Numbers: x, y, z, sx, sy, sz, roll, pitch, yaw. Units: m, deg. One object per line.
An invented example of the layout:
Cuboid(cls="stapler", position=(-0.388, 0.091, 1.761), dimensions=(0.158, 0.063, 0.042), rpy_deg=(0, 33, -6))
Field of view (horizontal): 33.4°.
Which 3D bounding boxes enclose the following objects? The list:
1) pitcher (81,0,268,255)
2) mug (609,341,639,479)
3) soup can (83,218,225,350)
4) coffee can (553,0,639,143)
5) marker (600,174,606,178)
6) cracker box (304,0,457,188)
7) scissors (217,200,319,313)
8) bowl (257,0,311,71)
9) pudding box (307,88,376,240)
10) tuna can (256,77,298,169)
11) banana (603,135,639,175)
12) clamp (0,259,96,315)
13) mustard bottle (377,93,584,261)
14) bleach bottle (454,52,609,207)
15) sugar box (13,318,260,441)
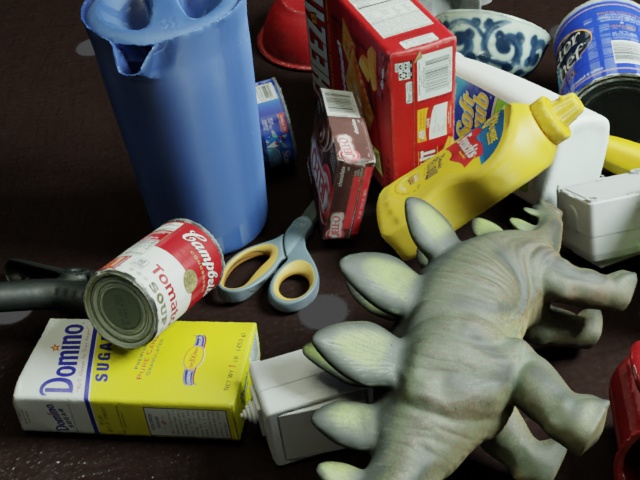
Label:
Cuboid(cls="pitcher", position=(-0.110, -0.112, 0.930), dimensions=(0.149, 0.243, 0.145), rpy_deg=(-26, 43, -20))
Cuboid(cls="mug", position=(0.233, 0.115, 0.712), dimensions=(0.093, 0.117, 0.081), rpy_deg=(-26, 29, 23))
Cuboid(cls="soup can", position=(-0.129, 0.033, 0.835), dimensions=(0.069, 0.068, 0.102), rpy_deg=(12, 28, 22))
Cuboid(cls="coffee can", position=(0.279, -0.153, 1.021), dimensions=(0.103, 0.103, 0.140), rpy_deg=(-1, 41, 9))
Cuboid(cls="marker", position=(0.260, -0.047, 0.965), dimensions=(0.121, 0.020, 0.020), rpy_deg=(29, 52, 36))
Cuboid(cls="cracker box", position=(0.053, -0.161, 1.021), dimensions=(0.072, 0.164, 0.214), rpy_deg=(-17, 41, -14))
Cuboid(cls="scissors", position=(-0.006, 0.001, 0.956), dimensions=(0.096, 0.016, 0.201), rpy_deg=(29, 51, 31))
Cuboid(cls="bowl", position=(0.004, -0.259, 1.228), dimensions=(0.162, 0.055, 0.162), rpy_deg=(-5, 41, 4))
Cuboid(cls="pudding box", position=(0.017, -0.069, 0.958), dimensions=(0.039, 0.090, 0.113), rpy_deg=(3, 40, -10))
Cuboid(cls="tuna can", position=(-0.050, -0.113, 1.043), dimensions=(0.033, 0.086, 0.086), rpy_deg=(-16, 41, -7))
Cuboid(cls="banana", position=(0.319, -0.052, 0.930), dimensions=(0.198, 0.069, 0.037), rpy_deg=(30, 95, 43))
Cuboid(cls="clamp", position=(-0.216, 0.044, 0.897), dimensions=(0.171, 0.039, 0.120), rpy_deg=(3, 17, 14))
Cuboid(cls="mustard bottle", position=(0.137, -0.062, 0.897), dimensions=(0.192, 0.058, 0.096), rpy_deg=(-34, 18, 26))
Cuboid(cls="bleach bottle", position=(0.156, -0.112, 1.012), dimensions=(0.067, 0.103, 0.251), rpy_deg=(-7, 28, -34))
Cuboid(cls="sugar box", position=(-0.140, 0.106, 0.832), dimensions=(0.176, 0.048, 0.093), rpy_deg=(2, 38, 9))
